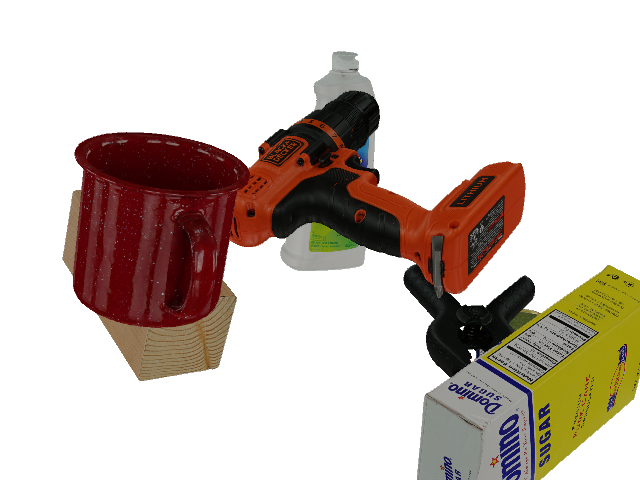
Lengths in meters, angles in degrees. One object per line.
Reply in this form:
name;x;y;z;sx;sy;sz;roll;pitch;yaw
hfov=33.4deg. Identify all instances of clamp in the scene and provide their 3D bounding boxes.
clamp;0.142;0.073;0.933;0.120;0.039;0.171;-4;33;-2

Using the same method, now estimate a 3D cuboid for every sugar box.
sugar box;0.130;0.093;0.628;0.048;0.093;0.175;29;44;34

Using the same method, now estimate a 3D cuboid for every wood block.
wood block;-0.177;0.036;1.073;0.090;0.091;0.206;-5;35;-35

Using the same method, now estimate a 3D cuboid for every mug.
mug;-0.084;-0.001;0.569;0.093;0.081;0.117;-3;26;-33

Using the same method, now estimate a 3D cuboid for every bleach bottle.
bleach bottle;0.012;-0.093;1.244;0.102;0.251;0.068;-3;20;-21

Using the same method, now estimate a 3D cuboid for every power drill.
power drill;0.045;-0.040;0.756;0.188;0.057;0.184;17;44;30

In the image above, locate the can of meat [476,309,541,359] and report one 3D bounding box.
can of meat;0.208;0.128;1.189;0.058;0.084;0.101;8;14;25
